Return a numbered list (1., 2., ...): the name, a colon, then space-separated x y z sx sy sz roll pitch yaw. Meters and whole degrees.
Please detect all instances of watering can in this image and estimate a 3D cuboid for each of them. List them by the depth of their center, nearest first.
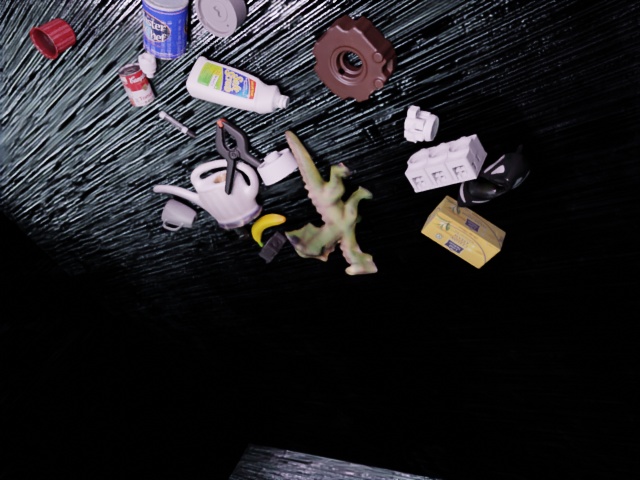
1. watering can: -0.324 -0.131 1.574 0.346 0.106 0.220 -13 123 24

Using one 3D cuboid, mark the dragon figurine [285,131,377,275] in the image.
1. dragon figurine: 0.004 -0.066 1.313 0.407 0.248 0.120 42 147 -13
